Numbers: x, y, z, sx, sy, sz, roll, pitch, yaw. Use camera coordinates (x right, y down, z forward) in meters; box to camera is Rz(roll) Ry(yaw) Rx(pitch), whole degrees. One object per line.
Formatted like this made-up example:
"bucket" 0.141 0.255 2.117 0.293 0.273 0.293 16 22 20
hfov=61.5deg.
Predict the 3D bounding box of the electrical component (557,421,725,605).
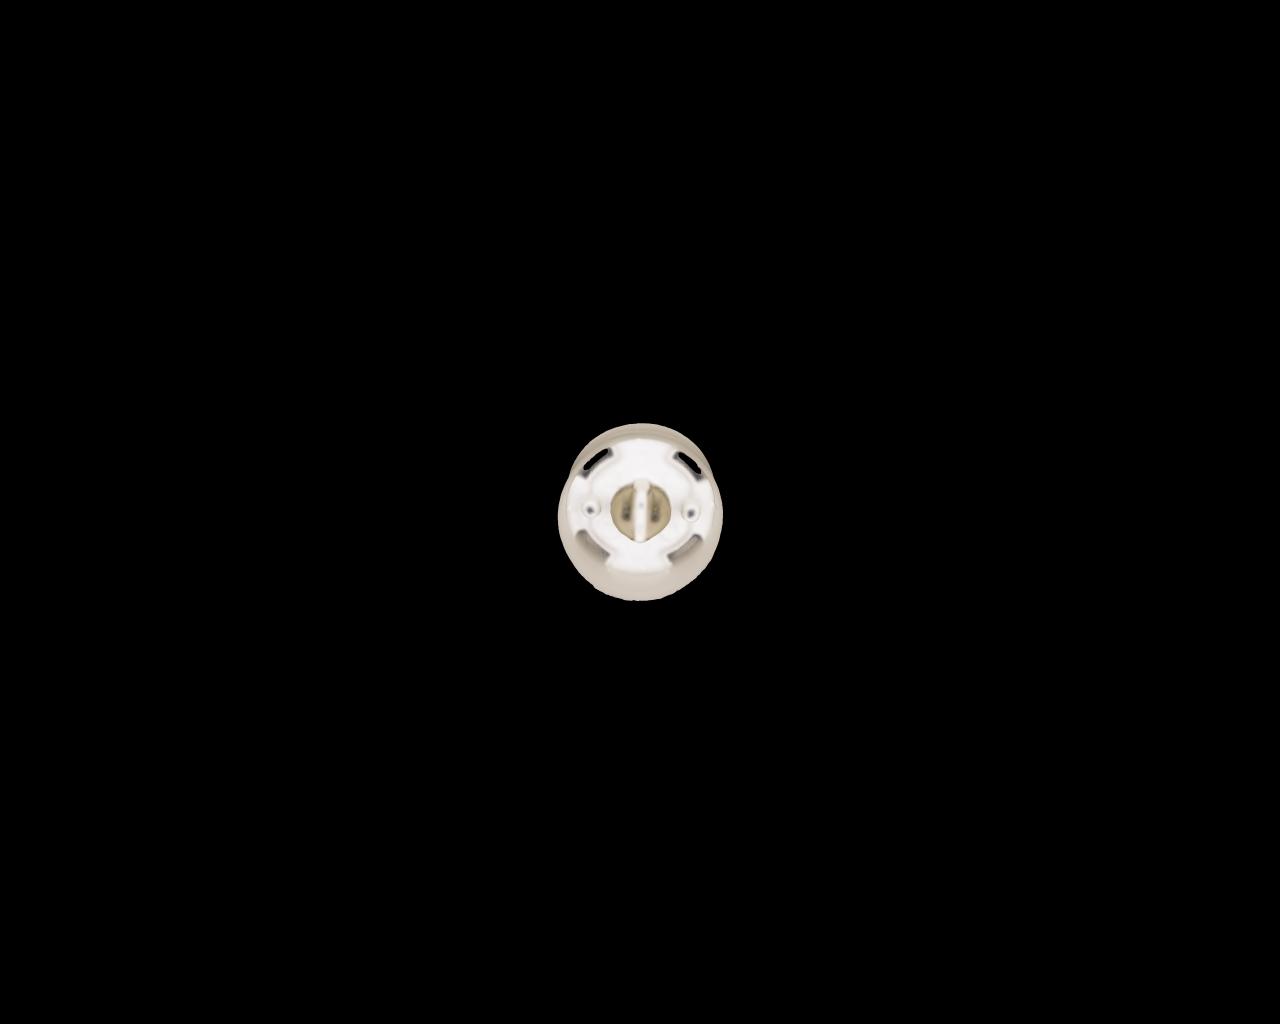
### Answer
"electrical component" 0.001 -0.003 0.650 0.099 0.099 0.064 0 27 0
